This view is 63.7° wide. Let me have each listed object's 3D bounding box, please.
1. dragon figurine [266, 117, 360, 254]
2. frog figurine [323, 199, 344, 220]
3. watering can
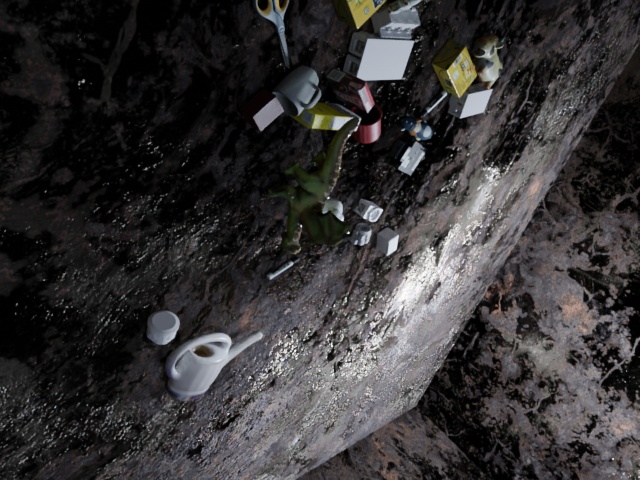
[{"bbox_3d":[0.007,-0.103,1.332,0.404,0.245,0.123,-40,-18,35],"label":"dragon figurine"},{"bbox_3d":[0.004,-0.074,1.478,0.162,0.122,0.136,42,4,33],"label":"frog figurine"},{"bbox_3d":[-0.331,0.372,1.565,0.105,0.222,0.347,41,19,32],"label":"watering can"}]
